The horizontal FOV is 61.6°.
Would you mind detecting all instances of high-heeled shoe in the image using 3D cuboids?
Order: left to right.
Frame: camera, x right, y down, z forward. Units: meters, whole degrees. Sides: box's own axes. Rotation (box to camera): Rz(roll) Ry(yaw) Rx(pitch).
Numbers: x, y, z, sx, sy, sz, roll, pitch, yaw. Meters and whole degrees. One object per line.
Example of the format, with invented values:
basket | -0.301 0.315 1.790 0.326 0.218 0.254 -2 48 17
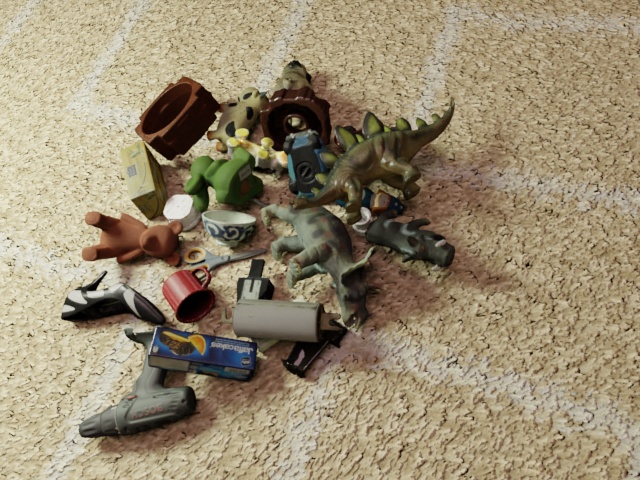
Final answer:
high-heeled shoe | -0.456 0.161 1.165 0.249 0.086 0.145 28 73 29

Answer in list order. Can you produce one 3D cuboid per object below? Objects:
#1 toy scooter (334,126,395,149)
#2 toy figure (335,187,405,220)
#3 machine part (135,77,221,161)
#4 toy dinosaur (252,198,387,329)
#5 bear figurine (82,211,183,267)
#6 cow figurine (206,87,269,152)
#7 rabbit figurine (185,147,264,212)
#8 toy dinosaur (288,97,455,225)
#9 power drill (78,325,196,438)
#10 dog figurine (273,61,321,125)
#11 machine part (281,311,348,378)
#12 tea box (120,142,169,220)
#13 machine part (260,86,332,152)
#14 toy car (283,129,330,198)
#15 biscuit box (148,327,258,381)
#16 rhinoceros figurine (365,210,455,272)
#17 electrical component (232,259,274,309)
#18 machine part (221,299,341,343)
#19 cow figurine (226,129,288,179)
toy scooter | 0.110 -0.208 1.244 0.184 0.075 0.135 10 43 18
toy figure | 0.112 -0.086 1.198 0.155 0.058 0.064 12 102 17
machine part | -0.364 -0.310 1.376 0.201 0.087 0.202 -50 43 -4
toy dinosaur | -0.005 -0.003 1.145 0.192 0.131 0.405 -15 48 -17
bear figurine | -0.421 0.002 1.225 0.196 0.132 0.120 7 89 20
cow figurine | -0.199 -0.318 1.385 0.127 0.085 0.195 4 58 21
rabbit figurine | -0.243 -0.138 1.265 0.170 0.121 0.159 22 62 32
toy dinosaur | 0.133 -0.176 1.141 0.471 0.105 0.199 -25 69 -19
power drill | -0.363 0.279 1.073 0.232 0.085 0.207 -8 55 6
dog figurine | -0.071 -0.402 1.360 0.121 0.172 0.190 -7 65 -5
machine part | -0.013 0.208 1.063 0.084 0.039 0.139 37 72 23
tea box | -0.431 -0.147 1.327 0.068 0.098 0.170 -23 57 -2
machine part | -0.055 -0.279 1.281 0.180 0.179 0.056 0 44 13
toy car | -0.020 -0.176 1.246 0.109 0.161 0.103 -12 13 19
biscuit box | -0.225 0.222 1.042 0.203 0.059 0.063 11 52 -10
rhinoceros figurine | 0.185 -0.001 1.091 0.191 0.073 0.112 22 26 28
electrical component | -0.139 0.103 1.145 0.075 0.047 0.119 -2 59 11
machine part | -0.079 0.156 1.044 0.243 0.079 0.079 1 60 13
cow figurine | -0.141 -0.196 1.304 0.167 0.098 0.068 23 56 5
